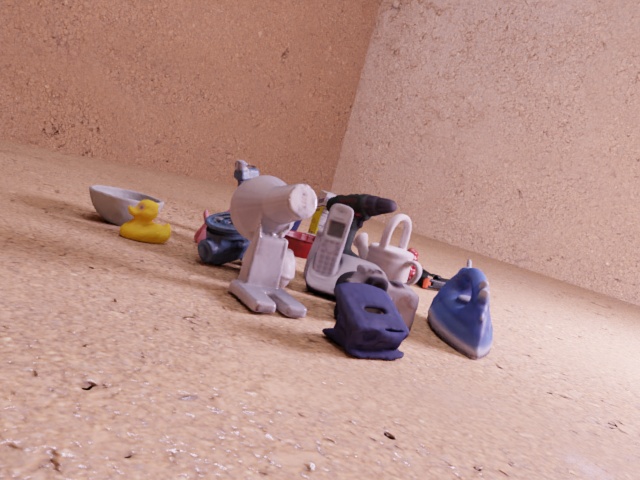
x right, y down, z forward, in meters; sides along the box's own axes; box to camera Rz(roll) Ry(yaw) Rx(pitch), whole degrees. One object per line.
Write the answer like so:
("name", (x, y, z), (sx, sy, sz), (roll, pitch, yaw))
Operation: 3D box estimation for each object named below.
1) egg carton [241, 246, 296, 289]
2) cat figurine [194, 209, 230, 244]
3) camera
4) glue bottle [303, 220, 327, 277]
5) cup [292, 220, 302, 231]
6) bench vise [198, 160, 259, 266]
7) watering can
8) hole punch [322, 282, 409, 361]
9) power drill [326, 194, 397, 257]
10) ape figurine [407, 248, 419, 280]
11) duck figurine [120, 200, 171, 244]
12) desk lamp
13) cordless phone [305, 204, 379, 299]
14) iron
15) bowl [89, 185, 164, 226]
("egg carton", (-0.101, 0.050, 1.125), (0.107, 0.069, 0.150), (14, 7, -7))
("cat figurine", (-0.223, -0.037, 1.356), (0.128, 0.118, 0.067), (10, 8, -32))
("camera", (0.091, 0.095, 1.038), (0.143, 0.101, 0.136), (13, 7, -17))
("glue bottle", (0.012, 0.005, 1.289), (0.037, 0.173, 0.078), (19, 8, 30))
("cup", (-0.108, -0.033, 1.651), (0.091, 0.095, 0.118), (16, 7, 12))
("bench vise", (-0.157, -0.054, 1.210), (0.121, 0.220, 0.208), (17, 8, 21))
("watering can", (0.144, 0.035, 1.241), (0.172, 0.194, 0.101), (17, 7, 17))
("hole punch", (0.074, 0.120, 0.850), (0.109, 0.091, 0.100), (10, 8, -32))
("power drill", (0.108, -0.040, 1.693), (0.228, 0.208, 0.076), (20, 9, 35))
("ape figurine", (0.253, 0.067, 1.633), (0.075, 0.092, 0.078), (21, 9, 40))
("duck figurine", (-0.367, -0.042, 1.224), (0.105, 0.086, 0.077), (11, 8, -27))
("desk lamp", (-0.079, -0.001, 0.978), (0.118, 0.213, 0.202), (10, 8, -31))
("cordless phone", (0.058, 0.029, 1.148), (0.147, 0.185, 0.094), (15, 7, 5))
("iron", (0.285, 0.120, 1.079), (0.118, 0.141, 0.258), (15, 7, 1))
("bowl", (-0.452, -0.072, 1.328), (0.167, 0.075, 0.167), (15, 7, -2))
